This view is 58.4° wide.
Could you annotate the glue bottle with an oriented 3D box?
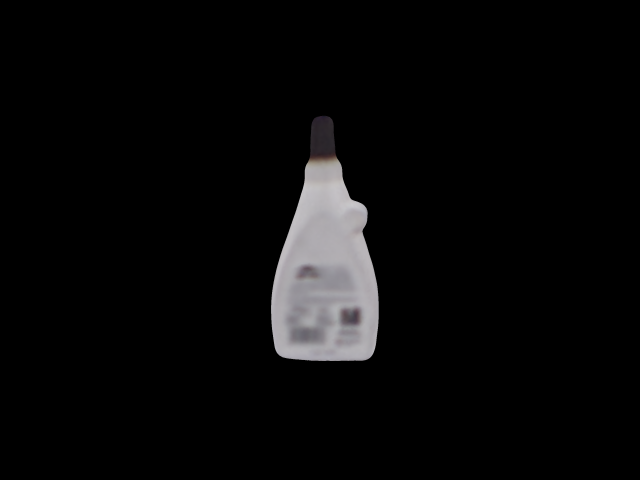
[{"bbox_3d":[0.004,0.001,0.400,0.078,0.173,0.037,1,20,4],"label":"glue bottle"}]
